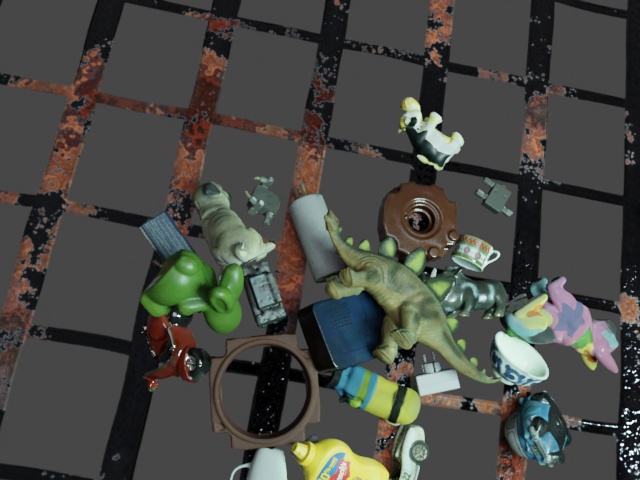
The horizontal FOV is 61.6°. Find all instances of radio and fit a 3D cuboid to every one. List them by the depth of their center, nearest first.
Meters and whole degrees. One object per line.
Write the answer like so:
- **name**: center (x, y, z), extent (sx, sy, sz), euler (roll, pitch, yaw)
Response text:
- **radio**: center (0.084, 0.162, 1.024), extent (0.229, 0.073, 0.131), euler (-12, 78, -30)

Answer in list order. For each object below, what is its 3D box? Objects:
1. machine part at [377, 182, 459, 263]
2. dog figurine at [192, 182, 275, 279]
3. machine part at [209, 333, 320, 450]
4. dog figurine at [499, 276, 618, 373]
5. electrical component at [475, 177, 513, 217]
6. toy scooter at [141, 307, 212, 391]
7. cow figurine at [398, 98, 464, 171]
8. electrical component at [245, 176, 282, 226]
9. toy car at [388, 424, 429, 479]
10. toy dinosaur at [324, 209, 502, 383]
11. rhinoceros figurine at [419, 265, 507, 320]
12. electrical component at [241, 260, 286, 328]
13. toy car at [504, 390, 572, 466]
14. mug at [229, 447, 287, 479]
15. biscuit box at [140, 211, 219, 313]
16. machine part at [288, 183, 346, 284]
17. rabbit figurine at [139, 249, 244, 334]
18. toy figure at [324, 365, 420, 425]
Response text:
- **machine part**: center (0.207, -0.039, 1.132), extent (0.179, 0.056, 0.179), euler (1, 75, -6)
- **dog figurine**: center (-0.187, -0.033, 1.030), extent (0.121, 0.172, 0.190), euler (-29, 89, -23)
- **machine part**: center (-0.104, 0.279, 1.005), extent (0.201, 0.087, 0.201), euler (-3, 79, -8)
- **dog figurine**: center (0.495, 0.190, 1.088), extent (0.191, 0.108, 0.219), euler (-35, 86, -14)
- **electrical component**: center (0.390, -0.093, 1.183), extent (0.094, 0.021, 0.063), euler (36, 75, 3)
- **toy scooter**: center (-0.285, 0.202, 0.999), extent (0.135, 0.075, 0.184), euler (-41, 59, 12)
- **cow figurine**: center (0.224, -0.230, 1.175), extent (0.167, 0.068, 0.098), euler (43, 82, 5)
- **electrical component**: center (-0.115, -0.084, 1.091), extent (0.078, 0.045, 0.102), euler (32, 42, -6)
- **toy car**: center (0.152, 0.445, 1.001), extent (0.056, 0.073, 0.201), euler (20, 75, -5)
- **toy dinosaur**: center (0.166, 0.124, 0.979), extent (0.471, 0.105, 0.198), euler (52, 52, -7)
- **rhinoceros figurine**: center (0.290, 0.106, 1.098), extent (0.190, 0.073, 0.112), euler (9, 77, -5)
- **electrical component**: center (-0.109, 0.104, 1.021), extent (0.058, 0.134, 0.115), euler (-20, 78, -11)
- **toy car**: center (0.410, 0.369, 1.031), extent (0.103, 0.161, 0.109), euler (-30, 88, 33)
- **mug**: center (-0.108, 0.433, 0.977), extent (0.110, 0.080, 0.107), euler (7, 66, 3)
- **biscuit box**: center (-0.269, 0.045, 1.053), extent (0.063, 0.059, 0.202), euler (-34, 83, -14)
- **machine part**: center (-0.002, -0.003, 1.082), extent (0.079, 0.079, 0.243), euler (-17, 75, -10)
- **rabbit figurine**: center (-0.200, 0.093, 0.956), extent (0.170, 0.159, 0.121), euler (42, 40, -19)
- **toy figure**: center (0.102, 0.294, 1.023), extent (0.180, 0.089, 0.082), euler (27, 81, -2)
